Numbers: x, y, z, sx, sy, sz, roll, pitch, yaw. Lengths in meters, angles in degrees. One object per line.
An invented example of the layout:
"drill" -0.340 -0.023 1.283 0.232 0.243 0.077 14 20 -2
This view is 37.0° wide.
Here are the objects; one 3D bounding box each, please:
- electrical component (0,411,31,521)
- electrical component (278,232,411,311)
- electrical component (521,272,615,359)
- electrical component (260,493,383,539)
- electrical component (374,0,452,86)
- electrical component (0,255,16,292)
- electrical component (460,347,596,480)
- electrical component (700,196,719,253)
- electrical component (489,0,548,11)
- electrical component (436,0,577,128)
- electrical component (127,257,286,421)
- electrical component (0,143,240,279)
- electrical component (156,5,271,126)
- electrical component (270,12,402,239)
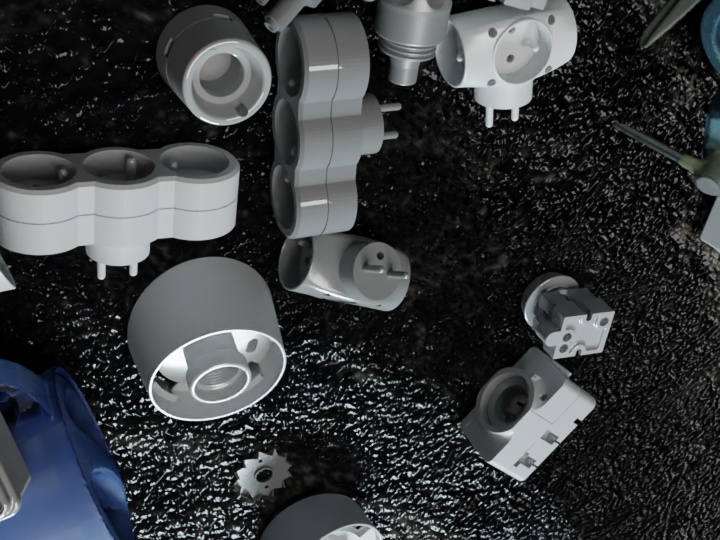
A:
"electrical component" -0.239 0.088 0.538 0.109 0.056 0.108 -23 100 -5
"electrical component" 0.000 0.000 0.690 0.077 0.079 0.043 13 85 -33
"electrical component" 0.152 0.033 0.803 0.066 0.055 0.048 -5 123 -24
"electrical component" -0.030 0.225 0.834 0.099 0.064 0.099 -13 127 -19
"electrical component" 0.029 -0.140 0.631 0.043 0.043 0.062 -7 126 -23
"electrical component" -0.221 -0.028 0.544 0.064 0.099 0.099 -18 128 -7
"electrical component" 0.130 0.112 0.848 0.089 0.050 0.056 -48 129 9
"electrical component" 0.315 -0.042 0.809 0.048 0.100 0.099 -9 125 -38
"electrical component" 0.080 -0.188 0.615 0.078 0.058 0.057 9 118 -23
"electrical component" 0.090 -0.126 0.671 0.077 0.044 0.079 -16 127 -17
"electrical component" -0.098 0.049 0.696 0.099 0.064 0.099 -15 140 -13
"electrical component" -0.138 -0.027 0.616 0.138 0.052 0.073 -6 124 -24
"electrical component" -0.079 -0.111 0.592 0.055 0.047 0.055 -13 126 -19
"electrical component" -0.010 -0.086 0.642 0.074 0.052 0.138 -9 125 -22
